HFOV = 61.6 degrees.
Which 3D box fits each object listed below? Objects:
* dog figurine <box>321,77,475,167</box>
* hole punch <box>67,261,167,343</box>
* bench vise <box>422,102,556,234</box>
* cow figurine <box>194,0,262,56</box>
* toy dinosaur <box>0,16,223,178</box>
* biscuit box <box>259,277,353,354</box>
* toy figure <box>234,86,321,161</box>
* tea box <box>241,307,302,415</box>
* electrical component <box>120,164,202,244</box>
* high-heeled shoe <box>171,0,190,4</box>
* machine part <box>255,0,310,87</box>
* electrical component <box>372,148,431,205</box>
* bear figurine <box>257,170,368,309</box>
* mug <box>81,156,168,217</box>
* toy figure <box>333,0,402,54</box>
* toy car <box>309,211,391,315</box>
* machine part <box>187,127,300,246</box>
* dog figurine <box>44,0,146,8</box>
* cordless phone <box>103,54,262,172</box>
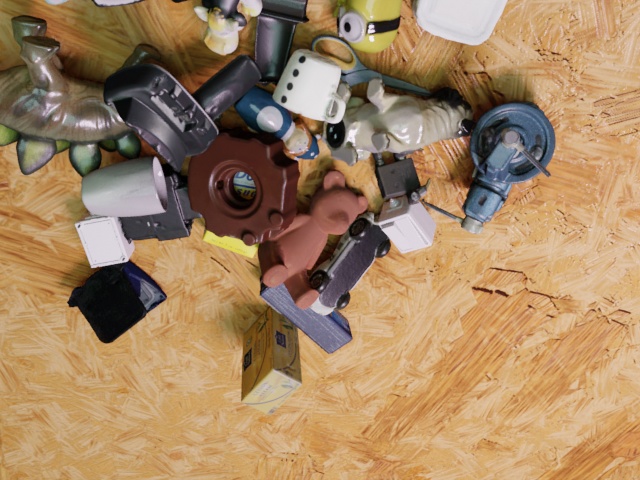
[{"bbox_3d":[0.117,-0.173,0.818,0.190,0.173,0.121,-6,102,-37],"label":"dog figurine"},{"bbox_3d":[-0.347,0.100,0.937,0.142,0.092,0.116,-35,89,18],"label":"hole punch"},{"bbox_3d":[0.263,-0.112,0.795,0.129,0.240,0.223,39,101,12],"label":"bench vise"},{"bbox_3d":[-0.110,-0.319,0.672,0.068,0.098,0.167,18,103,0],"label":"cow figurine"},{"bbox_3d":[-0.367,-0.183,0.721,0.471,0.105,0.198,6,123,-22],"label":"toy dinosaur"},{"bbox_3d":[-0.024,0.128,0.992,0.063,0.059,0.202,-37,117,14],"label":"biscuit box"},{"bbox_3d":[-0.059,-0.168,0.813,0.154,0.058,0.064,36,130,-26],"label":"toy figure"},{"bbox_3d":[-0.089,0.214,0.973,0.068,0.170,0.098,33,111,-24],"label":"tea box"},{"bbox_3d":[-0.256,-0.059,0.857,0.134,0.058,0.114,-10,123,1],"label":"electrical component"},{"bbox_3d":[-0.232,-0.415,0.655,0.248,0.086,0.145,41,141,-8],"label":"high-heeled shoe"},{"bbox_3d":[-0.061,-0.283,0.754,0.084,0.039,0.138,8,119,-17],"label":"machine part"},{"bbox_3d":[0.131,-0.104,0.855,0.078,0.045,0.102,-9,81,-8],"label":"electrical component"},{"bbox_3d":[-0.003,-0.005,0.867,0.196,0.132,0.120,-37,131,9],"label":"bear figurine"},{"bbox_3d":[-0.279,-0.068,0.773,0.107,0.081,0.109,-8,161,-7],"label":"mug"},{"bbox_3d":[0.078,-0.339,0.710,0.089,0.082,0.180,11,116,-11],"label":"toy figure"},{"bbox_3d":[0.048,0.041,0.930,0.073,0.056,0.201,38,89,-30],"label":"toy car"},{"bbox_3d":[-0.115,-0.079,0.796,0.180,0.056,0.179,7,110,19],"label":"machine part"},{"bbox_3d":[-0.308,-0.352,0.622,0.191,0.219,0.108,-21,135,-40],"label":"dog figurine"},{"bbox_3d":[-0.168,-0.196,0.701,0.184,0.089,0.146,-42,142,-1],"label":"cordless phone"}]
